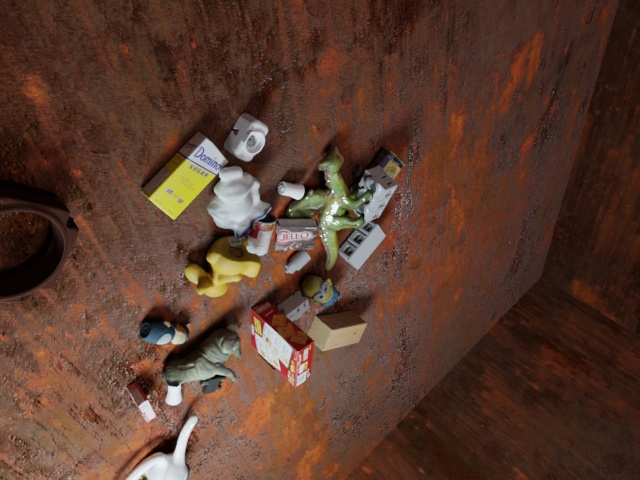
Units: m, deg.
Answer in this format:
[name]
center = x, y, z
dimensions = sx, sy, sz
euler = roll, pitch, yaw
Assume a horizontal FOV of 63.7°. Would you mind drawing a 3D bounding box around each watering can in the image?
[watering can]
center = -0.456, 0.679, 1.529
dimensions = 0.351, 0.105, 0.219
euler = -44, 145, -14

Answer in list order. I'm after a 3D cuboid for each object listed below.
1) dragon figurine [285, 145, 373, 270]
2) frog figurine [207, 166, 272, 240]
[dragon figurine]
center = 0.004, -0.074, 1.479
dimensions = 0.242, 0.124, 0.403
euler = 5, 118, -31
[frog figurine]
center = -0.201, -0.102, 1.188
dimensions = 0.138, 0.125, 0.156
euler = -34, 127, -4
